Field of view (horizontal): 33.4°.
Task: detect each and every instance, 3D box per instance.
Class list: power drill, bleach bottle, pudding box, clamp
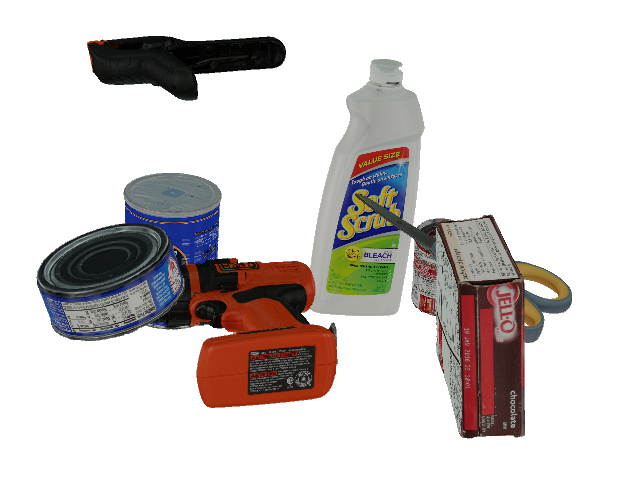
[{"bbox_3d":[-0.076,0.065,0.841,0.184,0.057,0.188,-5,21,-15],"label":"power drill"},{"bbox_3d":[0.043,-0.051,1.040,0.102,0.251,0.068,3,23,-5],"label":"bleach bottle"},{"bbox_3d":[0.088,0.044,0.595,0.039,0.090,0.113,-3,19,-1],"label":"pudding box"},{"bbox_3d":[-0.115,-0.146,0.860,0.172,0.039,0.120,19,27,41],"label":"clamp"}]

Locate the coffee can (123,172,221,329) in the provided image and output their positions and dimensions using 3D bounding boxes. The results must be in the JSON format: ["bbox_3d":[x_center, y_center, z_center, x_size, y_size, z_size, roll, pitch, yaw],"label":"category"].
[{"bbox_3d":[-0.161,0.010,1.157,0.103,0.140,0.103,4,26,-2],"label":"coffee can"}]

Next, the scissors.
[{"bbox_3d":[0.117,0.011,0.840,0.096,0.016,0.202,-10,39,-30],"label":"scissors"}]

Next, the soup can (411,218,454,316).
[{"bbox_3d":[0.146,0.034,1.304,0.068,0.102,0.068,0,37,0],"label":"soup can"}]

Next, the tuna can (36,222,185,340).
[{"bbox_3d":[-0.129,0.023,0.654,0.086,0.034,0.086,-11,28,6],"label":"tuna can"}]
